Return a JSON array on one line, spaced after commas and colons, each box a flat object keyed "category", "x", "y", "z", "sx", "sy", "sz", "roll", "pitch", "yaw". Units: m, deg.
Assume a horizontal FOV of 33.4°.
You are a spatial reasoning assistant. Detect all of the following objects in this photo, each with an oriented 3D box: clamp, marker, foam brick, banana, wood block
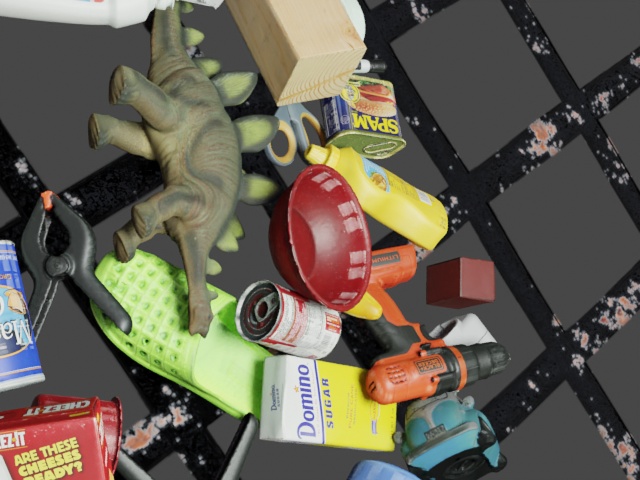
[{"category": "clamp", "x": -0.139, "y": 0.294, "z": 1.126, "sx": 0.164, "sy": 0.036, "sz": 0.210, "roll": -2, "pitch": 85, "yaw": -19}, {"category": "marker", "x": 0.032, "y": -0.219, "z": 1.343, "sx": 0.120, "sy": 0.020, "sz": 0.020, "roll": -4, "pitch": 81, "yaw": -29}, {"category": "clamp", "x": -0.274, "y": 0.038, "z": 1.102, "sx": 0.120, "sy": 0.039, "sz": 0.171, "roll": -20, "pitch": 76, "yaw": -9}, {"category": "foam brick", "x": 0.174, "y": 0.054, "z": 1.326, "sx": 0.052, "sy": 0.078, "sz": 0.051, "roll": 10, "pitch": 76, "yaw": -27}, {"category": "banana", "x": 0.005, "y": 0.020, "z": 1.231, "sx": 0.037, "sy": 0.070, "sz": 0.198, "roll": 43, "pitch": 19, "yaw": -57}, {"category": "wood block", "x": -0.041, "y": -0.269, "z": 1.236, "sx": 0.090, "sy": 0.090, "sz": 0.206, "roll": -15, "pitch": 67, "yaw": -29}]

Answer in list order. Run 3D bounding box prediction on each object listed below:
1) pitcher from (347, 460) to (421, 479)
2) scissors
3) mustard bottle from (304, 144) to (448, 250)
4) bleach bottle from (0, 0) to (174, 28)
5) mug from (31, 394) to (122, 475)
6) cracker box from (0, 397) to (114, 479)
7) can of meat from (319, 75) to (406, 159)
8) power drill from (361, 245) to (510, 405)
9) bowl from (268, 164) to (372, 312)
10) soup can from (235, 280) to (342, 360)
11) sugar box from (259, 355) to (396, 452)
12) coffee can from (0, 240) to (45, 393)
[{"category": "pitcher", "x": 0.042, "y": 0.375, "z": 1.166, "sx": 0.145, "sy": 0.149, "sz": 0.242, "roll": 30, "pitch": 62, "yaw": -1}, {"category": "scissors", "x": -0.053, "y": -0.174, "z": 1.287, "sx": 0.096, "sy": 0.016, "sz": 0.202, "roll": -29, "pitch": 94, "yaw": -34}, {"category": "mustard bottle", "x": 0.062, "y": -0.061, "z": 1.280, "sx": 0.191, "sy": 0.058, "sz": 0.096, "roll": 30, "pitch": 22, "yaw": -24}, {"category": "bleach bottle", "x": -0.280, "y": -0.282, "z": 1.130, "sx": 0.250, "sy": 0.068, "sz": 0.102, "roll": 4, "pitch": 77, "yaw": -15}, {"category": "mug", "x": -0.251, "y": 0.209, "z": 1.063, "sx": 0.081, "sy": 0.093, "sz": 0.117, "roll": 10, "pitch": 101, "yaw": -21}, {"category": "cracker box", "x": -0.270, "y": 0.265, "z": 0.986, "sx": 0.164, "sy": 0.072, "sz": 0.214, "roll": -8, "pitch": 101, "yaw": -8}, {"category": "can of meat", "x": 0.050, "y": -0.152, "z": 1.309, "sx": 0.101, "sy": 0.058, "sz": 0.084, "roll": 5, "pitch": 67, "yaw": -34}, {"category": "power drill", "x": 0.113, "y": 0.096, "z": 1.250, "sx": 0.184, "sy": 0.057, "sz": 0.188, "roll": -9, "pitch": 56, "yaw": -27}, {"category": "bowl", "x": -0.008, "y": 0.001, "z": 1.153, "sx": 0.161, "sy": 0.055, "sz": 0.162, "roll": 24, "pitch": 61, "yaw": -52}, {"category": "soup can", "x": -0.033, "y": 0.089, "z": 1.161, "sx": 0.102, "sy": 0.069, "sz": 0.068, "roll": 23, "pitch": 68, "yaw": -44}, {"category": "sugar box", "x": 0.013, "y": 0.187, "z": 1.205, "sx": 0.175, "sy": 0.048, "sz": 0.093, "roll": 15, "pitch": 72, "yaw": -43}, {"category": "coffee can", "x": -0.332, "y": 0.080, "z": 1.031, "sx": 0.102, "sy": 0.103, "sz": 0.140, "roll": -11, "pitch": 84, "yaw": -30}]
